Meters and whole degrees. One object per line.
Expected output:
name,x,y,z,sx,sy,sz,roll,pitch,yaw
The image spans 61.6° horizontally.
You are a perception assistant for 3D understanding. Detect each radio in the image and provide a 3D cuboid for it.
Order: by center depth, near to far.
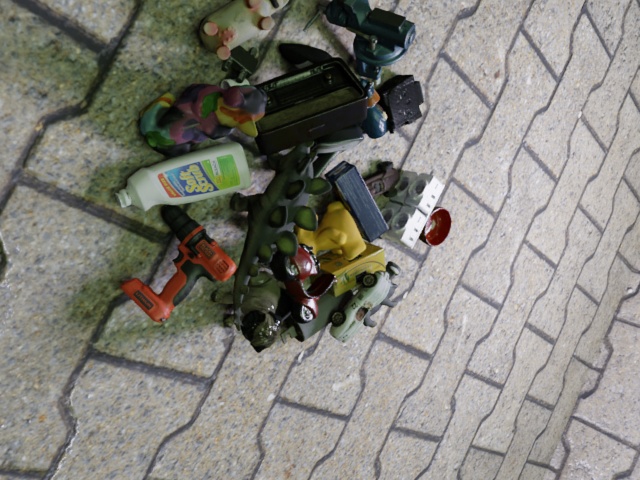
radio,-0.033,-0.265,1.054,0.230,0.131,0.073,-21,153,-10

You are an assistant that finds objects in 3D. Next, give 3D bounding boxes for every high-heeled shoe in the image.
high-heeled shoe,-0.001,-0.326,1.182,0.248,0.086,0.145,21,128,-20

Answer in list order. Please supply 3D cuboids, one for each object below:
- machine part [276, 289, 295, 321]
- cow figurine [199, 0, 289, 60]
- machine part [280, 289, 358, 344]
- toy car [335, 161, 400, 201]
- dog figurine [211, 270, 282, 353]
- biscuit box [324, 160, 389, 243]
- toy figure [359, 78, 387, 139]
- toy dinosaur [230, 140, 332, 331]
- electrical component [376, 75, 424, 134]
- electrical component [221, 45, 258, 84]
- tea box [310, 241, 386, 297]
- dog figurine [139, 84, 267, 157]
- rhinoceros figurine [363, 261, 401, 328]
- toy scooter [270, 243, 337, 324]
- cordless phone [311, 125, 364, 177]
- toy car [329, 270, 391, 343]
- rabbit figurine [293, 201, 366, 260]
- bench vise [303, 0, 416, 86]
machine part,-0.083,0.161,1.244,0.139,0.084,0.039,-39,144,-10
cow figurine,-0.139,-0.419,1.002,0.195,0.127,0.085,-38,125,-7
machine part,0.002,0.172,1.308,0.243,0.079,0.079,-30,120,-27
toy car,0.123,-0.128,1.332,0.202,0.053,0.089,-26,121,-32
dog figurine,-0.114,0.142,1.133,0.172,0.191,0.121,-47,127,-20
biscuit box,0.087,-0.086,1.257,0.063,0.059,0.202,-38,123,-9
toy figure,0.114,-0.312,1.262,0.064,0.058,0.154,-26,124,-4
toy dinosaur,-0.094,-0.054,1.085,0.105,0.199,0.471,26,85,-37
electrical component,0.196,-0.340,1.322,0.134,0.058,0.114,-36,125,-24
electrical component,-0.155,-0.350,1.046,0.063,0.021,0.094,36,57,-27
tea box,0.067,0.065,1.315,0.169,0.098,0.068,-24,118,-33
dog figurine,-0.197,-0.214,0.940,0.191,0.219,0.108,-34,119,-27
rhinoceros figurine,0.146,0.140,1.424,0.190,0.073,0.112,-48,117,-15
toy scooter,-0.026,0.079,1.176,0.135,0.075,0.183,-32,110,-32
cordless phone,0.004,-0.174,1.166,0.089,0.146,0.184,37,83,-9
toy car,0.098,0.156,1.285,0.201,0.056,0.073,-50,145,-1
rabbit figurine,-0.003,-0.004,1.233,0.173,0.122,0.162,-30,119,-7
bench vise,0.097,-0.427,1.162,0.240,0.224,0.129,73,34,-65
